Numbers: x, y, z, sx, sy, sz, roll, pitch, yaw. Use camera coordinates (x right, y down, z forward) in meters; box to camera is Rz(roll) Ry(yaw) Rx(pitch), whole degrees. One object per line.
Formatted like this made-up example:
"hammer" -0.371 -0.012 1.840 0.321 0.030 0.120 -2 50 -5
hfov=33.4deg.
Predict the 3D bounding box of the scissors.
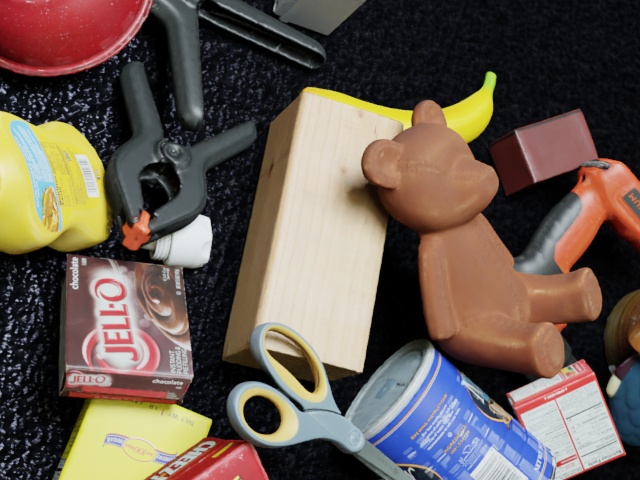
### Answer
"scissors" 0.006 0.149 0.760 0.096 0.016 0.201 -43 103 -37

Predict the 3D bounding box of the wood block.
"wood block" -0.006 0.001 0.849 0.090 0.091 0.206 16 73 -17

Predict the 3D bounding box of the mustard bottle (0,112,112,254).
"mustard bottle" -0.205 -0.038 0.728 0.058 0.191 0.096 -17 88 10

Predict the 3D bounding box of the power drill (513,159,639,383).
"power drill" 0.224 0.036 0.927 0.187 0.057 0.184 -44 104 -8

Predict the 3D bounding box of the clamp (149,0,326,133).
"clamp" -0.097 -0.196 0.881 0.164 0.036 0.210 -25 78 -40

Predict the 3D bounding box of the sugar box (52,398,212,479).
"sugar box" -0.153 0.198 0.770 0.093 0.048 0.176 24 69 -15

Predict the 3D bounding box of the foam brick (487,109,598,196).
"foam brick" 0.203 -0.079 0.971 0.078 0.053 0.051 -19 85 -23

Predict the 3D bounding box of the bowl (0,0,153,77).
"bowl" -0.209 -0.209 0.810 0.162 0.055 0.162 0 74 0

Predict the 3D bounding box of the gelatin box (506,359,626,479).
"gelatin box" 0.207 0.156 0.902 0.073 0.030 0.089 -25 110 2

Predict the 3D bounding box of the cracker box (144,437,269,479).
"cracker box" -0.082 0.269 0.733 0.163 0.072 0.213 -31 103 -35

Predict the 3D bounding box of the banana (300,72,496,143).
"banana" 0.077 -0.107 0.940 0.197 0.037 0.069 -7 63 -24

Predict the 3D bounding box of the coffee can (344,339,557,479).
"coffee can" 0.101 0.162 0.847 0.140 0.103 0.102 41 67 -8

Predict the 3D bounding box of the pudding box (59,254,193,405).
"pudding box" -0.144 0.065 0.781 0.090 0.039 0.113 8 40 -20

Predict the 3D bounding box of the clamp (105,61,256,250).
"clamp" -0.126 -0.068 0.825 0.120 0.039 0.171 29 43 -3
